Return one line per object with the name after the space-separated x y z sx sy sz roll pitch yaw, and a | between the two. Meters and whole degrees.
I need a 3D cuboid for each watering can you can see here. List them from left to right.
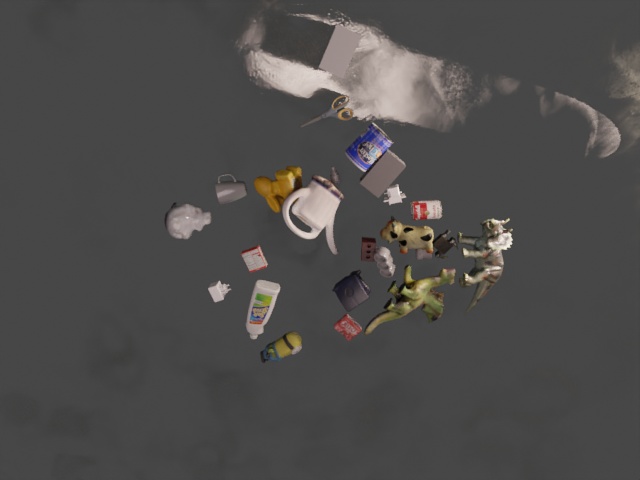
0.006 -0.094 1.865 0.343 0.105 0.225 36 86 -43 | watering can

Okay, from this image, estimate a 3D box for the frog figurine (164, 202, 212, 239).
-0.488 -0.068 1.913 0.159 0.122 0.137 9 91 13 | frog figurine

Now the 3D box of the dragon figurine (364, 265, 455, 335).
0.368 0.250 1.978 0.241 0.124 0.405 28 110 -15 | dragon figurine
